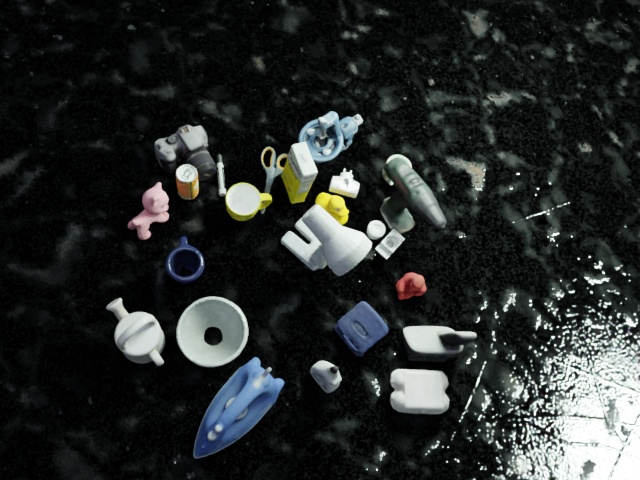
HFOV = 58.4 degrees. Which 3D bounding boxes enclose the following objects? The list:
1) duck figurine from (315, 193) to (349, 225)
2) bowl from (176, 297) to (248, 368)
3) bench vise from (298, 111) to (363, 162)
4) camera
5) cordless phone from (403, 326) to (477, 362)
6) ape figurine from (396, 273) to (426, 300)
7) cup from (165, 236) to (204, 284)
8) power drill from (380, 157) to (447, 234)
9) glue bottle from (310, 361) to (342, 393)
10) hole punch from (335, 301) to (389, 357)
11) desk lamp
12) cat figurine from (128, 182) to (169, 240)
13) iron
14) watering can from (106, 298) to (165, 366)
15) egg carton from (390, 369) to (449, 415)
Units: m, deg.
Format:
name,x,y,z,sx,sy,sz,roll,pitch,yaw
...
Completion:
name,x,y,z,sx,sy,sz,roll,pitch,yaw
duck figurine,0.036,-0.093,1.542,0.104,0.086,0.078,45,69,7
bowl,-0.257,0.226,1.373,0.167,0.074,0.167,4,69,-10
bench vise,0.026,-0.302,1.544,0.121,0.219,0.208,36,68,4
camera,-0.345,-0.222,1.507,0.143,0.100,0.136,-29,78,-19
cordless phone,0.294,0.243,1.414,0.148,0.185,0.094,-1,70,-11
ape figurine,0.245,0.117,1.502,0.078,0.092,0.076,23,67,-2
cup,-0.332,0.058,1.409,0.092,0.095,0.118,-5,71,-13
power drill,0.236,-0.096,1.515,0.076,0.208,0.229,-26,77,-18
glue bottle,0.021,0.315,1.341,0.037,0.173,0.078,-34,79,-20
hole punch,0.104,0.224,1.435,0.101,0.091,0.108,-38,81,-21
desk lamp,0.013,0.005,1.432,0.203,0.213,0.118,40,68,5
cat figurine,-0.424,-0.077,1.429,0.067,0.117,0.128,37,68,4
iron,-0.193,0.386,1.290,0.118,0.141,0.259,39,68,5
watering can,-0.413,0.209,1.284,0.173,0.194,0.101,28,67,0
egg carton,0.246,0.376,1.419,0.150,0.069,0.107,4,69,-10
